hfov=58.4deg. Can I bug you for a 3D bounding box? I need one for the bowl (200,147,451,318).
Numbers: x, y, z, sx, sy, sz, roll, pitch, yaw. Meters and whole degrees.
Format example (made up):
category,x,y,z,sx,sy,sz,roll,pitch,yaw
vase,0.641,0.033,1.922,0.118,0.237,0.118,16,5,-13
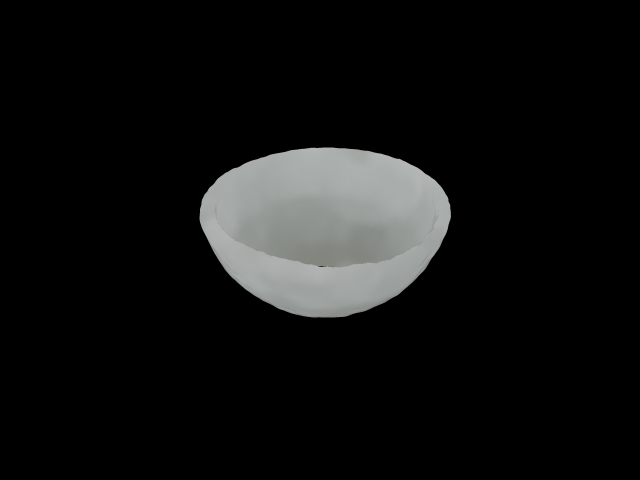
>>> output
category,x,y,z,sx,sy,sz,roll,pitch,yaw
bowl,0.004,0.001,0.400,0.167,0.075,0.167,0,34,0
